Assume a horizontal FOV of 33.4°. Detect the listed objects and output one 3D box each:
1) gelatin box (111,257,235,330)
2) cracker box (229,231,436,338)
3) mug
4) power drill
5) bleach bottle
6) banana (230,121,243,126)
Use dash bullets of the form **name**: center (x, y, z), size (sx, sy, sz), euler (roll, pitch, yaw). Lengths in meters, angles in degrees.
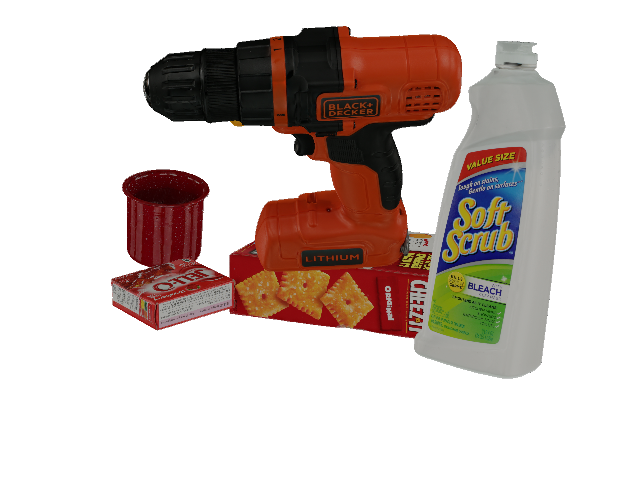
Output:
- **gelatin box**: center (-0.133, 0.046, 0.966), size (0.089, 0.030, 0.073), euler (-16, 26, -39)
- **cracker box**: center (0.037, 0.037, 1.071), size (0.214, 0.072, 0.164), euler (7, 15, 19)
- **mug**: center (-0.174, -0.027, 1.170), size (0.093, 0.081, 0.117), euler (-8, 31, -26)
- **power drill**: center (-0.009, -0.053, 0.673), size (0.184, 0.057, 0.188), euler (-2, -34, -1)
- **bleach bottle**: center (0.133, -0.027, 0.823), size (0.103, 0.251, 0.067), euler (13, 16, 37)
- **banana**: center (-0.039, -0.143, 0.980), size (0.070, 0.037, 0.197), euler (37, 29, 20)
